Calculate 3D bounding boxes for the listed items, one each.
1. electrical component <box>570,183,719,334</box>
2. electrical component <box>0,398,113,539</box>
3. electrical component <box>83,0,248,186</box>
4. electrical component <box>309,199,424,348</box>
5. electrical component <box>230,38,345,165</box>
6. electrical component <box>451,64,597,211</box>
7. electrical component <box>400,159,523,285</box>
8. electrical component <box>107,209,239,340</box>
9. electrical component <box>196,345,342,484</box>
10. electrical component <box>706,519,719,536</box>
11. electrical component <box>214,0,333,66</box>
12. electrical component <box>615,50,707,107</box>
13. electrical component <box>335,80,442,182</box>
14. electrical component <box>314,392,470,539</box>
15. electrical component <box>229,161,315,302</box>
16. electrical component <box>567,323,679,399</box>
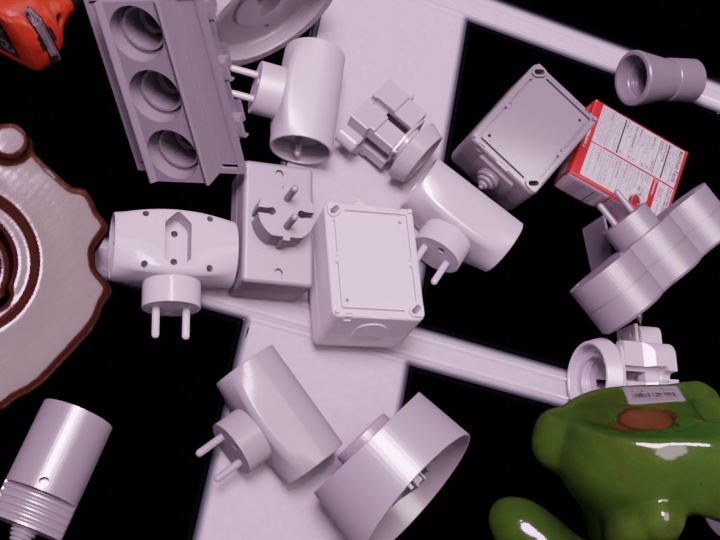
[{"bbox_3d":[0.197,-0.023,0.758,0.138,0.052,0.073,-37,87,-26],"label":"electrical component"},{"bbox_3d":[-0.179,0.120,0.617,0.043,0.043,0.081,25,66,-10],"label":"electrical component"},{"bbox_3d":[-0.115,-0.122,0.676,0.079,0.121,0.063,4,37,22],"label":"electrical component"},{"bbox_3d":[0.000,0.000,0.715,0.062,0.061,0.096,4,63,-18],"label":"electrical component"},{"bbox_3d":[-0.053,-0.121,0.742,0.079,0.044,0.077,13,68,-15],"label":"electrical component"},{"bbox_3d":[0.113,-0.090,0.786,0.062,0.061,0.096,43,72,-2],"label":"electrical component"},{"bbox_3d":[0.063,-0.025,0.752,0.077,0.043,0.079,37,64,-5],"label":"electrical component"},{"bbox_3d":[-0.119,0.005,0.677,0.077,0.043,0.079,4,72,-18],"label":"electrical component"},{"bbox_3d":[-0.064,0.099,0.665,0.079,0.043,0.077,-34,86,-26],"label":"electrical component"},{"bbox_3d":[0.279,0.163,0.763,0.055,0.047,0.055,6,70,-18],"label":"electrical component"},{"bbox_3d":[-0.075,-0.195,0.728,0.108,0.108,0.060,-27,77,-25],"label":"electrical component"},{"bbox_3d":[0.243,-0.152,0.861,0.065,0.044,0.044,-3,73,-25],"label":"electrical component"},{"bbox_3d":[0.024,-0.095,0.761,0.055,0.048,0.066,41,64,6],"label":"electrical component"},{"bbox_3d":[0.022,0.125,0.660,0.064,0.099,0.099,46,64,7],"label":"electrical component"},{"bbox_3d":[-0.052,-0.031,0.694,0.047,0.076,0.083,6,71,-19],"label":"electrical component"},{"bbox_3d":[0.183,0.077,0.752,0.057,0.058,0.078,6,71,-20],"label":"electrical component"}]
